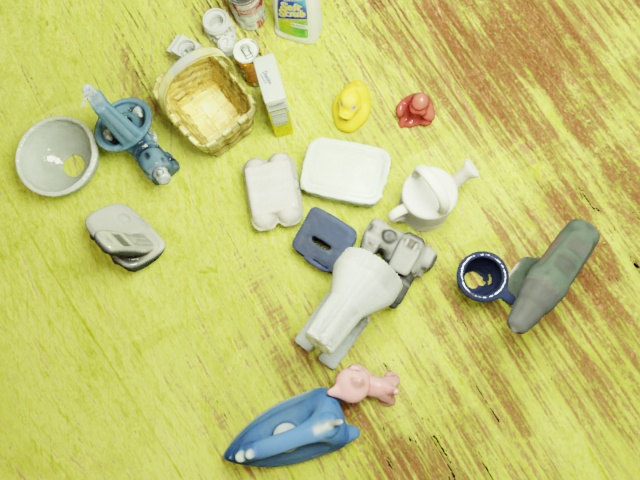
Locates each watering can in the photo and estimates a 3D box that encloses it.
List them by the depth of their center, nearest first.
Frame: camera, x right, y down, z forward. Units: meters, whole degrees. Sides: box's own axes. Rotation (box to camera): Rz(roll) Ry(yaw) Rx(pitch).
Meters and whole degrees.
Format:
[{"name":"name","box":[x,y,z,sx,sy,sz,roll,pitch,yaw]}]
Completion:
[{"name":"watering can","box":[0.202,-0.087,1.036,0.101,0.194,0.173,37,85,9]}]

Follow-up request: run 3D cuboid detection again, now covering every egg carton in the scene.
[{"name":"egg carton","box":[-0.091,-0.094,1.121,0.107,0.069,0.150,-13,80,2]}]

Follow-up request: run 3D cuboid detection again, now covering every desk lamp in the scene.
[{"name":"desk lamp","box":[0.044,0.125,1.001,0.118,0.213,0.203,34,84,9]}]

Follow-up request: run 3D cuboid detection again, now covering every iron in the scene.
[{"name":"iron","box":[-0.064,0.350,1.006,0.258,0.141,0.118,-22,79,0]}]

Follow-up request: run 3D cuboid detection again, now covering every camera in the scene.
[{"name":"camera","box":[0.130,0.048,1.065,0.143,0.101,0.137,27,83,8]}]

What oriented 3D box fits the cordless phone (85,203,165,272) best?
[{"name":"cordless phone","box":[-0.383,-0.014,1.068,0.147,0.185,0.094,40,85,9]}]

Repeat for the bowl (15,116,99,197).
[{"name":"bowl","box":[-0.516,-0.160,1.158,0.167,0.075,0.167,-1,80,4]}]

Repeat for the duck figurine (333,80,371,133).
[{"name":"duck figurine","box":[0.062,-0.274,1.132,0.077,0.086,0.105,19,82,7]}]

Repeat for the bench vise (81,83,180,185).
[{"name":"bench vise","box":[-0.350,-0.206,1.081,0.207,0.220,0.121,33,84,9]}]

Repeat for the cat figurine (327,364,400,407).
[{"name":"cat figurine","box":[0.080,0.262,1.024,0.127,0.118,0.067,9,81,6]}]

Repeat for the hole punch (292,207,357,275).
[{"name":"hole punch","box":[0.010,0.004,1.086,0.108,0.091,0.101,31,84,9]}]

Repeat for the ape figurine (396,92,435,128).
[{"name":"ape figurine","box":[0.191,-0.259,1.118,0.077,0.092,0.076,35,84,9]}]

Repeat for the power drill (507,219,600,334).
[{"name":"power drill","box":[0.380,0.072,0.990,0.075,0.208,0.230,38,85,9]}]

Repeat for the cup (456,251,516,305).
[{"name":"cup","box":[0.302,0.079,1.051,0.117,0.095,0.092,39,85,9]}]
